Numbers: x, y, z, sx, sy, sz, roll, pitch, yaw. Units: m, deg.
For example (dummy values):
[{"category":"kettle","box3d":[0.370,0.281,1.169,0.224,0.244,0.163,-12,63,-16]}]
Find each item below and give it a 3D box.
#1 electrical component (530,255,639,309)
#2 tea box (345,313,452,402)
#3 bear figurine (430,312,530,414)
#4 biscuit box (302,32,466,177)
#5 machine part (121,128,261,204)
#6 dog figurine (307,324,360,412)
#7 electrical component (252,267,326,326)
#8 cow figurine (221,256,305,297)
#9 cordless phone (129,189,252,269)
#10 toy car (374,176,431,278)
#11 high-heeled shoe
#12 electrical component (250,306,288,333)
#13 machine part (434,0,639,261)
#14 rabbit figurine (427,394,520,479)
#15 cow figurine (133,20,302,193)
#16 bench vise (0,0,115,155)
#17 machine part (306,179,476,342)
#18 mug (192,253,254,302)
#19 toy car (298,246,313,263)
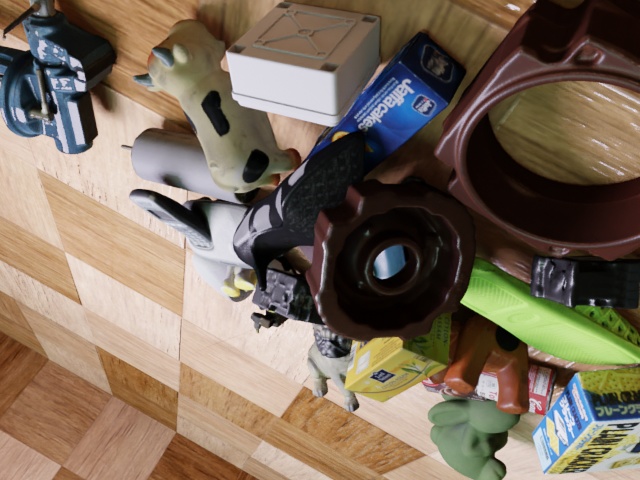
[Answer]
[{"category":"electrical component","box3d":[0.285,0.040,0.545,0.119,0.047,0.075,2,-176,-14]},{"category":"tea box","box3d":[0.103,0.144,0.726,0.068,0.098,0.169,23,144,-12]},{"category":"bear figurine","box3d":[0.189,0.166,0.745,0.120,0.132,0.196,27,151,-15]},{"category":"biscuit box","box3d":[0.056,-0.119,0.549,0.063,0.059,0.202,38,146,-10]},{"category":"machine part","box3d":[-0.165,-0.101,0.726,0.243,0.079,0.079,14,143,21]},{"category":"dog figurine","box3d":[0.018,0.176,0.927,0.173,0.121,0.190,10,134,42]},{"category":"electrical component","box3d":[-0.026,0.079,0.756,0.115,0.058,0.134,18,176,-32]},{"category":"cow figurine","box3d":[-0.068,0.063,0.867,0.167,0.098,0.068,25,147,-27]},{"category":"cordless phone","box3d":[-0.159,-0.030,0.746,0.147,0.088,0.184,8,164,30]},{"category":"toy car","box3d":[0.092,0.002,0.646,0.103,0.109,0.161,21,140,53]},{"category":"high-heeled shoe","box3d":[-0.028,-0.049,0.620,0.086,0.145,0.248,22,123,-27]},{"category":"electrical component","box3d":[-0.081,0.119,0.937,0.045,0.102,0.078,7,115,26]},{"category":"machine part","box3d":[0.217,-0.082,0.452,0.201,0.087,0.201,33,147,-1]},{"category":"rabbit figurine","box3d":[0.272,0.310,0.925,0.159,0.121,0.170,29,129,14]},{"category":"cow figurine","box3d":[-0.114,-0.143,0.582,0.085,0.127,0.194,-21,91,47]},{"category":"bench vise","box3d":[-0.392,-0.223,0.703,0.241,0.129,0.223,17,146,7]},{"category":"machine part","box3d":[0.072,0.021,0.550,0.179,0.179,0.056,50,-175,-26]},{"category":"mug","box3d":[-0.169,0.042,0.914,0.107,0.081,0.109,22,150,30]},{"category":"toy car","box3d":[-0.001,-0.002,0.687,0.202,0.053,0.089,49,147,41]}]
